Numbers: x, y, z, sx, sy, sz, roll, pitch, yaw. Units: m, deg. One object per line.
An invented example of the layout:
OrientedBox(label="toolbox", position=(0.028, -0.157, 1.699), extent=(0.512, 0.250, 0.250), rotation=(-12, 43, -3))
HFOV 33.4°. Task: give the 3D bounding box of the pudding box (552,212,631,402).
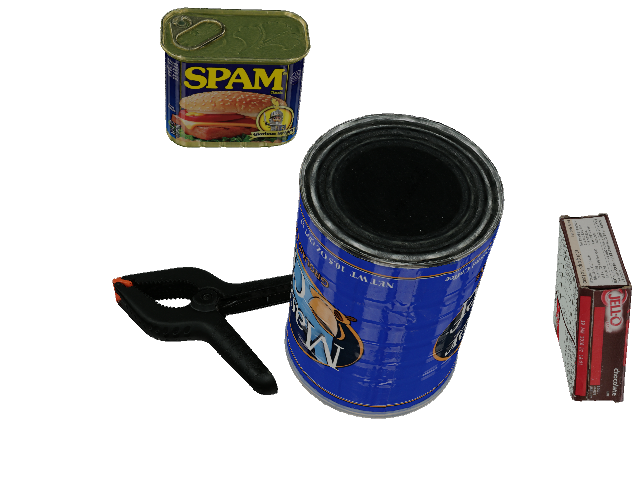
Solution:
OrientedBox(label="pudding box", position=(0.187, 0.044, 0.740), extent=(0.039, 0.090, 0.113), rotation=(-1, 27, 4))

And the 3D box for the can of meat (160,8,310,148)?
OrientedBox(label="can of meat", position=(-0.062, -0.113, 0.758), extent=(0.102, 0.057, 0.084), rotation=(0, -43, -8))

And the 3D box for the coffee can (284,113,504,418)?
OrientedBox(label="coffee can", position=(0.035, 0.017, 0.578), extent=(0.102, 0.103, 0.140), rotation=(0, -40, -6))

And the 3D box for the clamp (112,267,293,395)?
OrientedBox(label="clamp", position=(-0.105, 0.073, 1.013), extent=(0.210, 0.036, 0.164), rotation=(7, 38, 11))
